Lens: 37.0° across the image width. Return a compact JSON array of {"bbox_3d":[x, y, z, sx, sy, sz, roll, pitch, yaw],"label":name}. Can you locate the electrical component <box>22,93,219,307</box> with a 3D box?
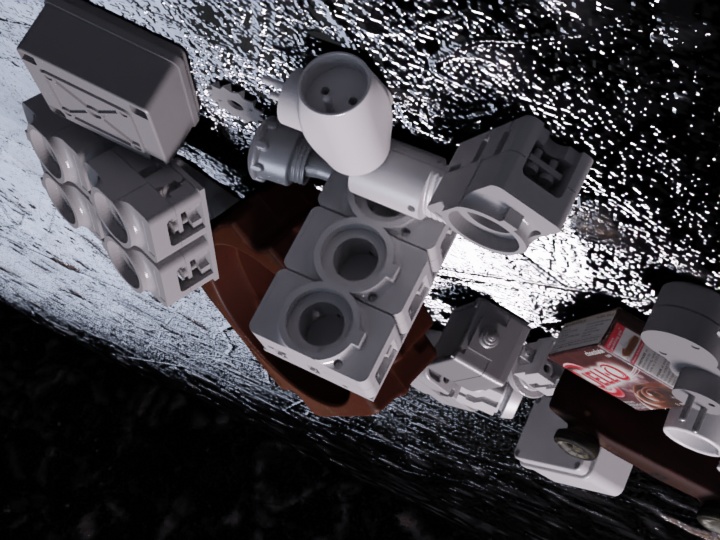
[{"bbox_3d":[-0.202,-0.064,0.887,0.186,0.060,0.105,40,150,30],"label":"electrical component"}]

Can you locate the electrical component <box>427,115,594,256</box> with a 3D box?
[{"bbox_3d":[0.084,-0.046,0.629,0.050,0.055,0.089,32,164,-16],"label":"electrical component"}]

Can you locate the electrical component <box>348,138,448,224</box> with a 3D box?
[{"bbox_3d":[0.038,-0.056,0.699,0.081,0.043,0.043,23,164,16],"label":"electrical component"}]

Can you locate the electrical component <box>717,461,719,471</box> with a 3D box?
[{"bbox_3d":[0.292,0.128,0.787,0.043,0.081,0.043,26,165,8],"label":"electrical component"}]

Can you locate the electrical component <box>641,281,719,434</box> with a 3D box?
[{"bbox_3d":[0.234,0.073,0.723,0.052,0.073,0.138,9,156,50],"label":"electrical component"}]

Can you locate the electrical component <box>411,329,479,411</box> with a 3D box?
[{"bbox_3d":[0.085,0.102,1.113,0.095,0.053,0.059,38,162,-34],"label":"electrical component"}]

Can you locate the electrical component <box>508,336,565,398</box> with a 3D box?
[{"bbox_3d":[0.163,0.088,0.954,0.066,0.048,0.055,33,156,-20],"label":"electrical component"}]

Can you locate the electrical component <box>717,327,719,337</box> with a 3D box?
[{"bbox_3d":[0.303,0.062,0.595,0.186,0.060,0.105,33,164,-20],"label":"electrical component"}]

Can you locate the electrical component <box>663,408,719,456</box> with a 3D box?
[{"bbox_3d":[0.271,0.115,0.846,0.055,0.047,0.055,26,165,8],"label":"electrical component"}]

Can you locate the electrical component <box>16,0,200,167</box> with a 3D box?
[{"bbox_3d":[-0.181,-0.137,0.789,0.109,0.056,0.108,26,165,6],"label":"electrical component"}]

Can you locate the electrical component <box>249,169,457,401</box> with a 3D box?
[{"bbox_3d":[0.000,0.000,0.743,0.089,0.150,0.061,24,165,16],"label":"electrical component"}]

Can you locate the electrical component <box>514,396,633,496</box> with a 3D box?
[{"bbox_3d":[0.216,0.172,1.072,0.057,0.078,0.113,32,165,-24],"label":"electrical component"}]

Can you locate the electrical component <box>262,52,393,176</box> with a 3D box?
[{"bbox_3d":[-0.024,-0.100,0.659,0.079,0.044,0.077,23,164,18],"label":"electrical component"}]

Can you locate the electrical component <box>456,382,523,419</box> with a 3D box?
[{"bbox_3d":[0.132,0.110,1.049,0.057,0.058,0.078,23,147,8],"label":"electrical component"}]

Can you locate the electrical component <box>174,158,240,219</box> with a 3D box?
[{"bbox_3d":[-0.165,-0.062,1.021,0.100,0.048,0.100,35,163,-25],"label":"electrical component"}]

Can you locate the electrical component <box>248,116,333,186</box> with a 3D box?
[{"bbox_3d":[-0.046,-0.080,0.769,0.062,0.048,0.048,19,164,7],"label":"electrical component"}]

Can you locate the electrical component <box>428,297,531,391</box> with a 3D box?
[{"bbox_3d":[0.108,0.068,0.948,0.061,0.061,0.096,30,165,-8],"label":"electrical component"}]
